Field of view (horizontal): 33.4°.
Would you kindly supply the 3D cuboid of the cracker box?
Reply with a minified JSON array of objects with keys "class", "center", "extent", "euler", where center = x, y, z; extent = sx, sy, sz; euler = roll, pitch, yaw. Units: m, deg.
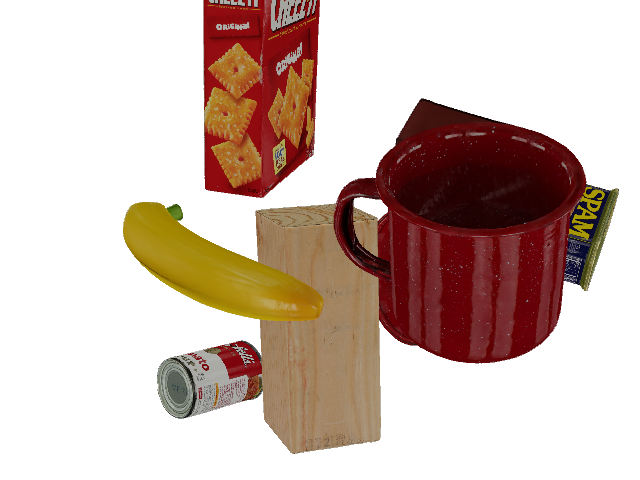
[{"class":"cracker box","center":[-0.054,-0.169,1.065],"extent":[0.072,0.214,0.164],"euler":[9,22,16]}]

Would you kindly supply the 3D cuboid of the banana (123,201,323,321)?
[{"class":"banana","center":[-0.078,0.008,0.686],"extent":[0.069,0.037,0.198],"euler":[-16,29,-30]}]

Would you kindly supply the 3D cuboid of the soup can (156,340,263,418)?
[{"class":"soup can","center":[-0.120,0.152,1.172],"extent":[0.102,0.068,0.069],"euler":[-9,6,-44]}]

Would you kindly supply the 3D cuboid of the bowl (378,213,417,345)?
[{"class":"bowl","center":[0.123,0.039,1.228],"extent":[0.055,0.162,0.161],"euler":[-11,-7,41]}]

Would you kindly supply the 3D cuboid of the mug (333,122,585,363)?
[{"class":"mug","center":[0.062,0.001,0.503],"extent":[0.117,0.081,0.093],"euler":[8,38,17]}]

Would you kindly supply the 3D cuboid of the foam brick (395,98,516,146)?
[{"class":"foam brick","center":[0.100,-0.062,0.798],"extent":[0.078,0.053,0.051],"euler":[18,50,15]}]

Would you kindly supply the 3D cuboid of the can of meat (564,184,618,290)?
[{"class":"can of meat","center":[0.213,-0.013,0.960],"extent":[0.084,0.057,0.102],"euler":[17,48,17]}]

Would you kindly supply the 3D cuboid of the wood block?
[{"class":"wood block","center":[-0.002,0.077,0.975],"extent":[0.090,0.206,0.091],"euler":[-5,13,-18]}]
